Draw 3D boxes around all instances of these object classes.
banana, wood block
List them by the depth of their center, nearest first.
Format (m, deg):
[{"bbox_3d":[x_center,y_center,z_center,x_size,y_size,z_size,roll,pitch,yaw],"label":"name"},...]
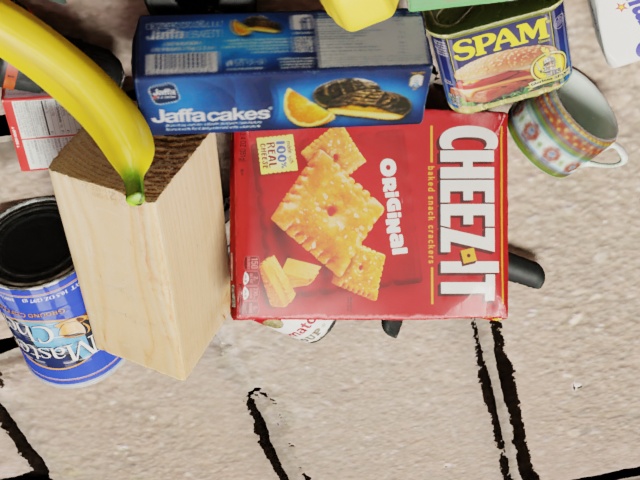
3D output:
[{"bbox_3d":[-0.173,-0.107,0.689,0.197,0.069,0.037,43,109,-8],"label":"banana"},{"bbox_3d":[-0.132,0.003,0.827,0.090,0.090,0.206,18,140,16],"label":"wood block"}]

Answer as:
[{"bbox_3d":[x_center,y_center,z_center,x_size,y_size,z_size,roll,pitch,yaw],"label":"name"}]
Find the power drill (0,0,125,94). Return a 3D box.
[{"bbox_3d":[-0.205,-0.178,0.709,0.184,0.057,0.188,11,135,-18],"label":"power drill"}]

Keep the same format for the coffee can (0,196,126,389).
[{"bbox_3d":[-0.224,0.047,0.920,0.103,0.103,0.140,-7,137,1],"label":"coffee can"}]

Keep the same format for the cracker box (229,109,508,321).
[{"bbox_3d":[0.037,-0.018,0.832,0.213,0.164,0.072,0,178,-5],"label":"cracker box"}]

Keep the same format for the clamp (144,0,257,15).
[{"bbox_3d":[-0.084,-0.153,0.766,0.120,0.039,0.171,-23,135,12],"label":"clamp"}]

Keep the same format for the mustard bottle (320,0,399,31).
[{"bbox_3d":[-0.005,-0.220,0.638,0.058,0.096,0.191,-18,145,12],"label":"mustard bottle"}]

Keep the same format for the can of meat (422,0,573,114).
[{"bbox_3d":[0.131,-0.147,0.782,0.102,0.057,0.084,-14,139,9],"label":"can of meat"}]

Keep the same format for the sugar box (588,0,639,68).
[{"bbox_3d":[0.280,-0.191,0.757,0.176,0.048,0.093,-19,136,12],"label":"sugar box"}]

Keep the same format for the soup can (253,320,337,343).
[{"bbox_3d":[-0.038,0.046,0.965,0.102,0.068,0.069,26,129,-31],"label":"soup can"}]

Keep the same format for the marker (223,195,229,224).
[{"bbox_3d":[-0.067,-0.035,0.908,0.121,0.020,0.020,-34,130,28],"label":"marker"}]

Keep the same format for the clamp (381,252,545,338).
[{"bbox_3d":[0.087,0.012,0.963,0.165,0.036,0.209,-27,131,23],"label":"clamp"}]

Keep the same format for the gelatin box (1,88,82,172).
[{"bbox_3d":[-0.194,-0.092,0.825,0.089,0.030,0.073,-5,137,-4],"label":"gelatin box"}]
